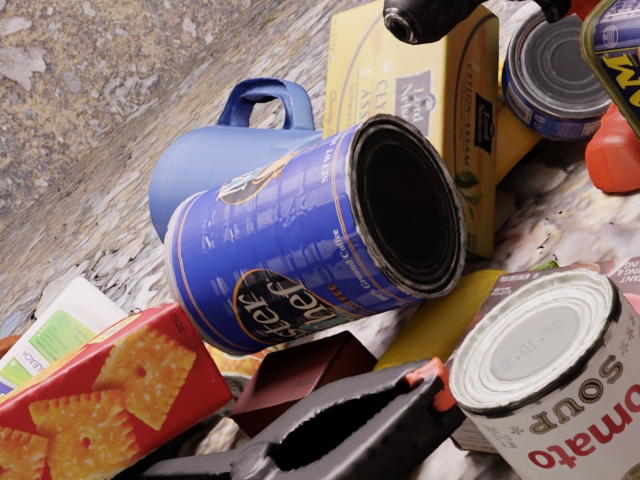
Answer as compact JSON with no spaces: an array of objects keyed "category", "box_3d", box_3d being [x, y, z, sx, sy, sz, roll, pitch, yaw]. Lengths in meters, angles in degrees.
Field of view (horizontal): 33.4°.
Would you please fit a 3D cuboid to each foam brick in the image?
[{"category":"foam brick","box_3d":[-0.003,0.093,0.612,0.078,0.051,0.053,-21,27,48]}]

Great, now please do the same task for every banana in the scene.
[{"category":"banana","box_3d":[0.052,0.078,0.556,0.197,0.037,0.070,-51,17,-27]}]

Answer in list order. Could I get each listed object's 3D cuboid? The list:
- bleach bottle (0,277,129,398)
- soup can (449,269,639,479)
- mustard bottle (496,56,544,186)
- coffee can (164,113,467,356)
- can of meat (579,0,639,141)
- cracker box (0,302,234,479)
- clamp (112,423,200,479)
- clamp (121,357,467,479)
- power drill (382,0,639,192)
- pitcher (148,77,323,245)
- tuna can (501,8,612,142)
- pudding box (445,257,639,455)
[{"category":"bleach bottle","box_3d":[-0.218,0.150,0.752,0.103,0.068,0.250,35,78,28]},{"category":"soup can","box_3d":[0.101,0.068,0.370,0.068,0.102,0.068,-36,18,14]},{"category":"mustard bottle","box_3d":[0.124,-0.082,0.743,0.191,0.058,0.096,-45,17,-10]},{"category":"coffee can","box_3d":[-0.004,0.001,0.601,0.141,0.102,0.102,-20,27,37]},{"category":"can of meat","box_3d":[0.195,-0.086,0.537,0.057,0.102,0.084,-45,20,-14]},{"category":"cracker box","box_3d":[-0.171,0.119,0.617,0.213,0.072,0.164,-30,2,-19]},{"category":"clamp","box_3d":[-0.105,0.129,0.761,0.120,0.039,0.171,-12,34,56]},{"category":"clamp","box_3d":[-0.028,0.121,0.483,0.210,0.036,0.164,-29,19,19]},{"category":"power drill","box_3d":[0.138,-0.119,0.590,0.184,0.187,0.057,-47,20,-20]},{"category":"pitcher","box_3d":[-0.040,-0.041,0.866,0.144,0.149,0.243,-38,19,-20]},{"category":"tuna can","box_3d":[0.160,-0.108,0.679,0.086,0.086,0.034,-45,-16,-9]},{"category":"pudding box","box_3d":[0.110,0.054,0.486,0.090,0.039,0.114,-53,20,-27]}]
